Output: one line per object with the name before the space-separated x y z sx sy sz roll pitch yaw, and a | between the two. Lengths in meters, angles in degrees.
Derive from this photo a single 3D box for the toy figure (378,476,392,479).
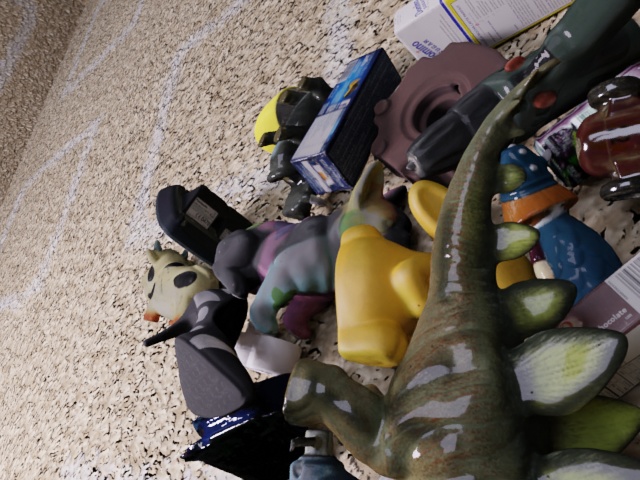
toy figure | 0.125 0.176 0.391 0.180 0.089 0.082 -31 50 20

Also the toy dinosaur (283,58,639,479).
toy dinosaur | 0.085 0.121 0.322 0.199 0.105 0.471 -4 80 26

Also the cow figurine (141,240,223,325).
cow figurine | -0.219 0.068 0.824 0.195 0.085 0.127 0 73 50

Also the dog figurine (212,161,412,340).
dog figurine | -0.001 -0.002 0.613 0.219 0.108 0.192 -49 53 6

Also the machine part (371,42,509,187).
machine part | 0.138 -0.134 0.592 0.179 0.056 0.179 -24 51 34

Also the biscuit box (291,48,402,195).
biscuit box | 0.039 -0.150 0.664 0.059 0.062 0.203 -7 45 43

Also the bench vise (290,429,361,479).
bench vise | -0.054 0.278 0.469 0.241 0.128 0.223 -8 79 23

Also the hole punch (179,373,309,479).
hole punch | -0.062 0.186 0.562 0.142 0.115 0.092 -32 38 29

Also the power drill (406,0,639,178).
power drill | 0.182 -0.144 0.415 0.232 0.207 0.086 -28 68 -13

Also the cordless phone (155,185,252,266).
cordless phone | -0.207 -0.025 0.816 0.184 0.146 0.088 11 67 46

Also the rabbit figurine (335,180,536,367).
rabbit figurine | 0.107 0.036 0.484 0.173 0.121 0.162 -5 68 22

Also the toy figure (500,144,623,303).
toy figure | 0.185 -0.007 0.429 0.058 0.064 0.154 -46 58 41

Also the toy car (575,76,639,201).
toy car | 0.284 -0.081 0.365 0.202 0.053 0.089 -5 81 33

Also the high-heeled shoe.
high-heeled shoe | -0.089 0.105 0.566 0.249 0.145 0.086 12 116 52

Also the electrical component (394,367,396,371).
electrical component | 0.097 0.149 0.482 0.063 0.021 0.094 -36 43 26

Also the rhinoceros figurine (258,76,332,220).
rhinoceros figurine | -0.019 -0.120 0.708 0.073 0.112 0.190 -11 60 56
